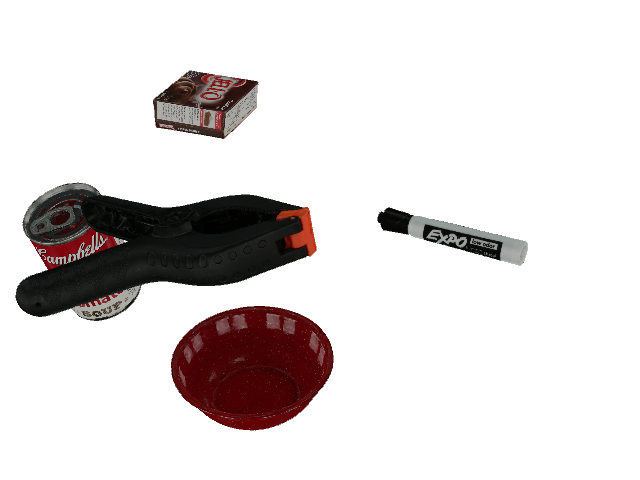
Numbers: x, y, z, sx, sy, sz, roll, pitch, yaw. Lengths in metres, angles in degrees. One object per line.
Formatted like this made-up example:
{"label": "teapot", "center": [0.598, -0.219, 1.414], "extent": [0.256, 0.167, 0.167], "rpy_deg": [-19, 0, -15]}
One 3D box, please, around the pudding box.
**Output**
{"label": "pudding box", "center": [-0.132, -0.160, 1.248], "extent": [0.090, 0.039, 0.113], "rpy_deg": [10, 31, 13]}

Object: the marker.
{"label": "marker", "center": [0.100, -0.005, 0.827], "extent": [0.121, 0.020, 0.020], "rpy_deg": [15, 7, 26]}

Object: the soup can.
{"label": "soup can", "center": [-0.198, 0.011, 0.897], "extent": [0.069, 0.068, 0.102], "rpy_deg": [0, -42, 16]}

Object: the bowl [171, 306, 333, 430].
{"label": "bowl", "center": [-0.066, 0.137, 1.070], "extent": [0.162, 0.055, 0.162], "rpy_deg": [-2, 37, 1]}

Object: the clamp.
{"label": "clamp", "center": [-0.091, 0.007, 0.627], "extent": [0.172, 0.039, 0.120], "rpy_deg": [-3, 35, 22]}
